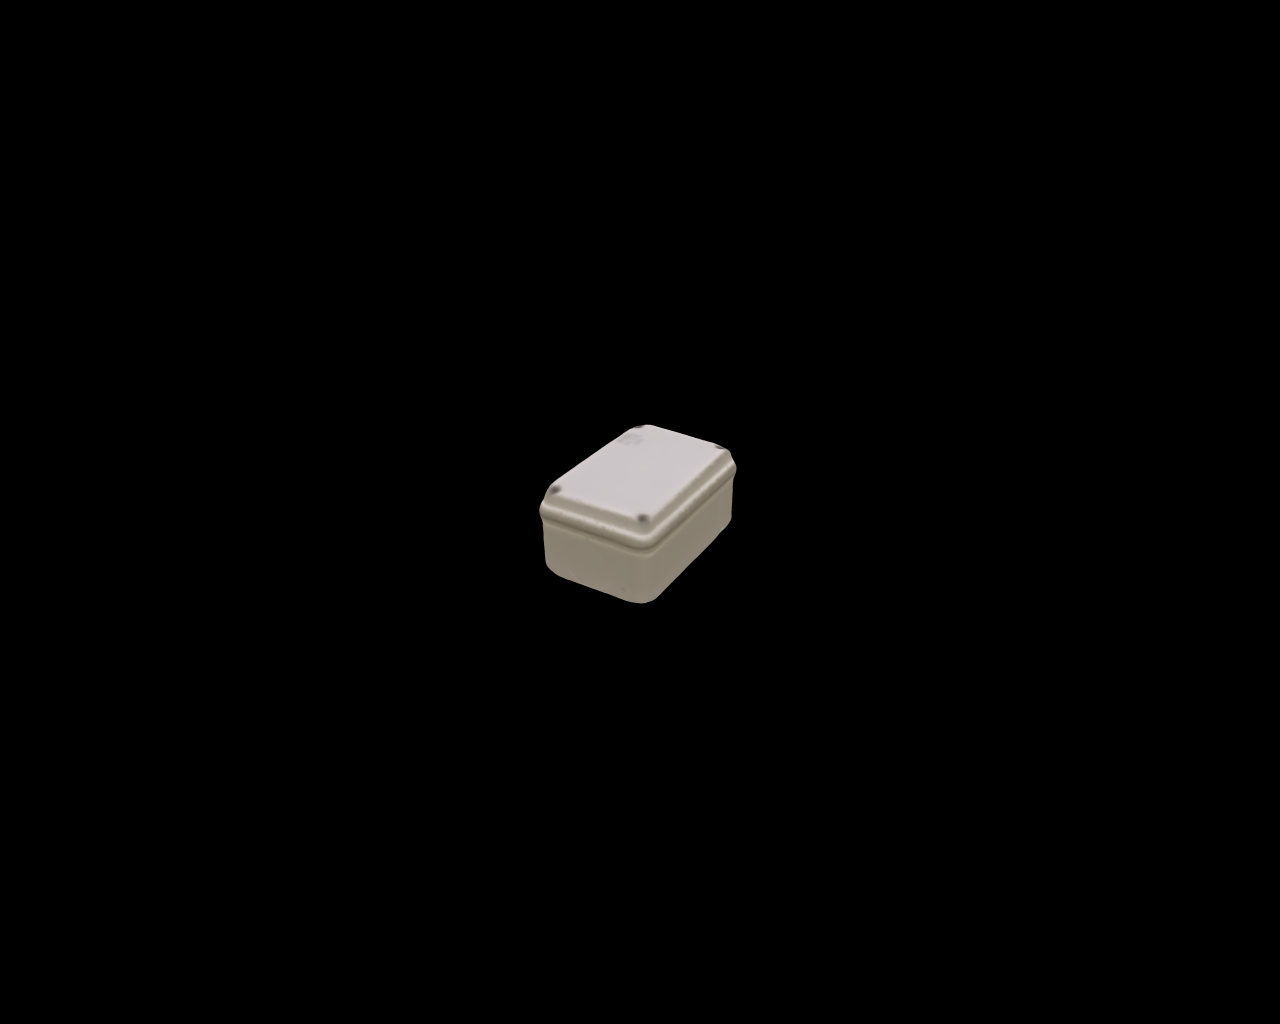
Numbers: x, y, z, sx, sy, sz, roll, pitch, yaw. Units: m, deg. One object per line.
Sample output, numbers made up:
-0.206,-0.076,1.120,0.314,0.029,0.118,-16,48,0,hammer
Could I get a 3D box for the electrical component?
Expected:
0.001,-0.003,0.650,0.078,0.057,0.113,18,36,27,electrical component
